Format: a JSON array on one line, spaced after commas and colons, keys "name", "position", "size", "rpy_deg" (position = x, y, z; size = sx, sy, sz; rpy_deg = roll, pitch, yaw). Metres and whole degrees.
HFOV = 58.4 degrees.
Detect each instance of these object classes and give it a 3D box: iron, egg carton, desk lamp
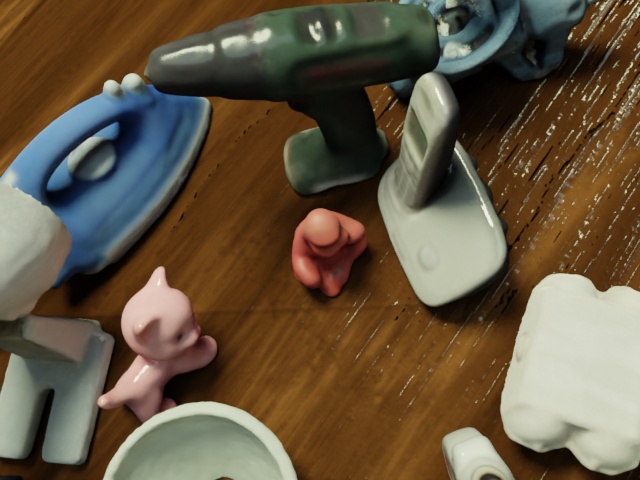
[{"name": "iron", "position": [-0.221, -0.085, 0.571], "size": [0.118, 0.142, 0.258], "rpy_deg": [36, 79, 20]}, {"name": "egg carton", "position": [0.210, 0.103, 0.462], "size": [0.107, 0.069, 0.150], "rpy_deg": [15, 72, 15]}, {"name": "desk lamp", "position": [-0.265, 0.077, 0.477], "size": [0.117, 0.214, 0.203], "rpy_deg": [1, 69, 11]}]

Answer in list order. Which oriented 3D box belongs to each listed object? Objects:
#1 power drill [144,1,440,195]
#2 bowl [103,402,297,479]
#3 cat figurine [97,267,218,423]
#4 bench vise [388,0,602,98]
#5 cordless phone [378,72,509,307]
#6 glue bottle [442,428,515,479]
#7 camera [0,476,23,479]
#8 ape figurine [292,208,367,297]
[{"name": "power drill", "position": [-0.009, -0.123, 0.512], "size": [0.229, 0.209, 0.075], "rpy_deg": [-16, 67, 4]}, {"name": "bowl", "position": [-0.089, 0.221, 0.466], "size": [0.167, 0.075, 0.167], "rpy_deg": [-3, 69, 9]}, {"name": "cat figurine", "position": [-0.148, 0.094, 0.502], "size": [0.067, 0.118, 0.128], "rpy_deg": [27, 76, 19]}, {"name": "bench vise", "position": [0.153, -0.232, 0.520], "size": [0.207, 0.220, 0.121], "rpy_deg": [-29, 67, -2]}, {"name": "cordless phone", "position": [0.101, -0.036, 0.472], "size": [0.094, 0.185, 0.147], "rpy_deg": [-23, 67, 1]}, {"name": "glue bottle", "position": [0.113, 0.168, 0.397], "size": [0.037, 0.173, 0.078], "rpy_deg": [-22, 67, 1]}, {"name": "camera", "position": [-0.278, 0.266, 0.467], "size": [0.143, 0.101, 0.137], "rpy_deg": [-5, 68, 8]}, {"name": "ape figurine", "position": [0.005, 0.002, 0.525], "size": [0.078, 0.092, 0.076], "rpy_deg": [-24, 67, 1]}]
